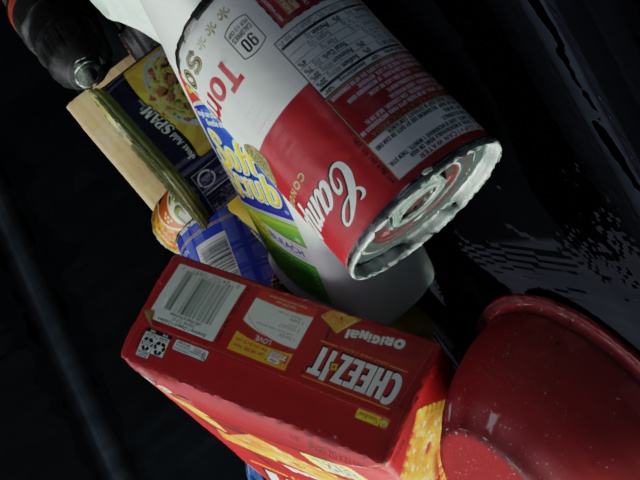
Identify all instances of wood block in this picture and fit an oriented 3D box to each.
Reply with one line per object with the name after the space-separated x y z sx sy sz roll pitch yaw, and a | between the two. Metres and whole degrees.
-0.117 -0.059 0.938 0.206 0.090 0.091 49 173 3 | wood block

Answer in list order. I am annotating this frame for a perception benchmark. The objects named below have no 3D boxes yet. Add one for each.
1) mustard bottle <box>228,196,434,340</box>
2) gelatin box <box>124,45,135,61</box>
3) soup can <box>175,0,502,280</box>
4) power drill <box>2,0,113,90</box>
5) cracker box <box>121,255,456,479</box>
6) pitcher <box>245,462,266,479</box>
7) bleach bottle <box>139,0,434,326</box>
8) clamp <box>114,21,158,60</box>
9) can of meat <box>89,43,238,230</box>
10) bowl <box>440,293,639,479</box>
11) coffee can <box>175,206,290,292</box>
-0.005 0.001 0.690 0.191 0.058 0.096 52 -173 -7 | mustard bottle
-0.110 -0.115 0.836 0.089 0.030 0.073 51 174 27 | gelatin box
0.005 -0.046 0.377 0.102 0.068 0.068 49 173 15 | soup can
-0.187 -0.196 0.628 0.185 0.057 0.187 53 164 39 | power drill
0.011 0.105 0.592 0.164 0.072 0.213 16 157 30 | cracker box
0.005 0.157 0.860 0.243 0.149 0.145 61 168 15 | pitcher
-0.025 -0.060 0.504 0.103 0.068 0.250 38 164 44 | bleach bottle
-0.123 -0.148 0.738 0.210 0.036 0.165 58 171 -26 | clamp
-0.066 -0.071 0.604 0.102 0.084 0.057 46 172 27 | can of meat
0.100 0.105 0.451 0.162 0.055 0.162 49 157 28 | bowl
-0.035 0.048 0.774 0.103 0.103 0.140 73 175 -72 | coffee can
